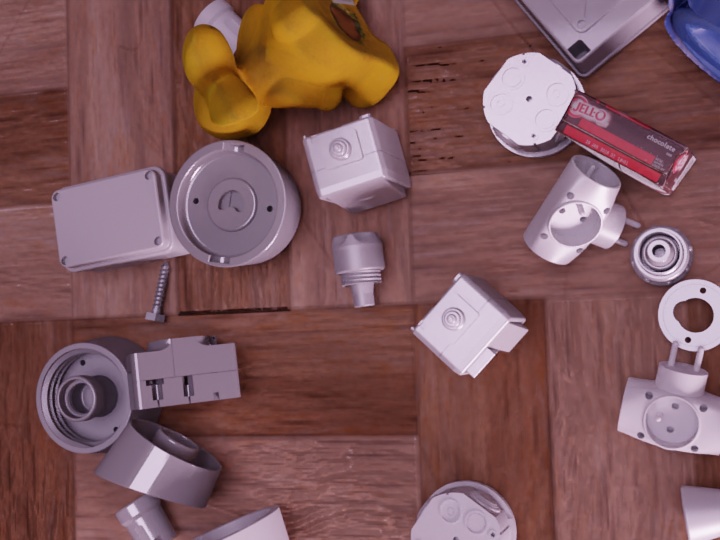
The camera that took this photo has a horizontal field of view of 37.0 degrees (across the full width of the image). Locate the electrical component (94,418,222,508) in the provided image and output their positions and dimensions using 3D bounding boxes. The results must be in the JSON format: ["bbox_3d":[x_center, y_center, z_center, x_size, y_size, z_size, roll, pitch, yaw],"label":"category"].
[{"bbox_3d":[-0.172,0.172,0.927,0.099,0.099,0.064,29,90,17],"label":"electrical component"}]

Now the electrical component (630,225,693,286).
[{"bbox_3d":[0.230,-0.013,0.825,0.048,0.062,0.048,-1,87,18],"label":"electrical component"}]

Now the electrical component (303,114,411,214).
[{"bbox_3d":[-0.002,-0.085,0.885,0.062,0.096,0.061,-17,83,16],"label":"electrical component"}]

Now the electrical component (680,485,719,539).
[{"bbox_3d":[0.273,0.182,0.810,0.055,0.045,0.045,-10,84,17],"label":"electrical component"}]

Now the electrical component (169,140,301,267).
[{"bbox_3d":[-0.103,-0.055,0.935,0.108,0.060,0.108,-1,87,18],"label":"electrical component"}]

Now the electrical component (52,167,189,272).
[{"bbox_3d":[-0.214,-0.044,0.971,0.113,0.057,0.078,-11,84,17],"label":"electrical component"}]

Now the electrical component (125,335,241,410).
[{"bbox_3d":[-0.154,0.088,0.929,0.089,0.050,0.055,-5,84,-19],"label":"electrical component"}]

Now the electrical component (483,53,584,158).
[{"bbox_3d":[0.140,-0.133,0.866,0.080,0.051,0.080,-1,87,18],"label":"electrical component"}]

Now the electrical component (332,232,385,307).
[{"bbox_3d":[0.000,0.000,0.908,0.043,0.043,0.062,-8,86,17],"label":"electrical component"}]

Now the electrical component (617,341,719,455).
[{"bbox_3d":[0.243,0.094,0.821,0.077,0.044,0.079,12,101,18],"label":"electrical component"}]

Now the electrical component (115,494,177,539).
[{"bbox_3d":[-0.190,0.226,0.960,0.040,0.040,0.046,-34,84,13],"label":"electrical component"}]

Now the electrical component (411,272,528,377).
[{"bbox_3d":[0.089,0.045,0.849,0.061,0.096,0.061,43,99,15],"label":"electrical component"}]

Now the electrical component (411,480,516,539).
[{"bbox_3d":[0.083,0.212,0.866,0.080,0.051,0.080,-1,87,18],"label":"electrical component"}]

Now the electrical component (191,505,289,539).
[{"bbox_3d":[-0.106,0.247,0.898,0.108,0.108,0.060,-25,86,15],"label":"electrical component"}]

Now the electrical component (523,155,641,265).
[{"bbox_3d":[0.182,-0.041,0.847,0.079,0.044,0.077,20,122,-13],"label":"electrical component"}]

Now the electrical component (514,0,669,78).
[{"bbox_3d":[0.184,-0.230,0.854,0.109,0.056,0.108,-40,77,12],"label":"electrical component"}]

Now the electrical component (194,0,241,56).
[{"bbox_3d":[-0.119,-0.211,0.959,0.046,0.040,0.040,43,100,9],"label":"electrical component"}]

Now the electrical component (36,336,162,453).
[{"bbox_3d":[-0.240,0.114,0.970,0.108,0.060,0.108,-1,87,18],"label":"electrical component"}]
